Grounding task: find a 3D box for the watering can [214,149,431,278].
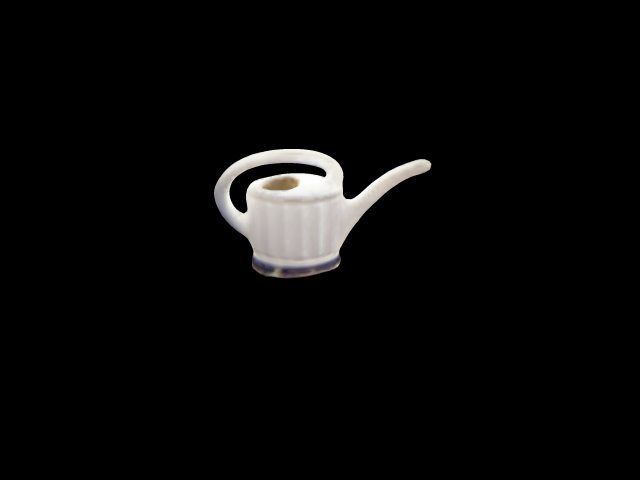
[{"bbox_3d":[0.003,-0.043,0.850,0.348,0.220,0.106,0,29,0],"label":"watering can"}]
